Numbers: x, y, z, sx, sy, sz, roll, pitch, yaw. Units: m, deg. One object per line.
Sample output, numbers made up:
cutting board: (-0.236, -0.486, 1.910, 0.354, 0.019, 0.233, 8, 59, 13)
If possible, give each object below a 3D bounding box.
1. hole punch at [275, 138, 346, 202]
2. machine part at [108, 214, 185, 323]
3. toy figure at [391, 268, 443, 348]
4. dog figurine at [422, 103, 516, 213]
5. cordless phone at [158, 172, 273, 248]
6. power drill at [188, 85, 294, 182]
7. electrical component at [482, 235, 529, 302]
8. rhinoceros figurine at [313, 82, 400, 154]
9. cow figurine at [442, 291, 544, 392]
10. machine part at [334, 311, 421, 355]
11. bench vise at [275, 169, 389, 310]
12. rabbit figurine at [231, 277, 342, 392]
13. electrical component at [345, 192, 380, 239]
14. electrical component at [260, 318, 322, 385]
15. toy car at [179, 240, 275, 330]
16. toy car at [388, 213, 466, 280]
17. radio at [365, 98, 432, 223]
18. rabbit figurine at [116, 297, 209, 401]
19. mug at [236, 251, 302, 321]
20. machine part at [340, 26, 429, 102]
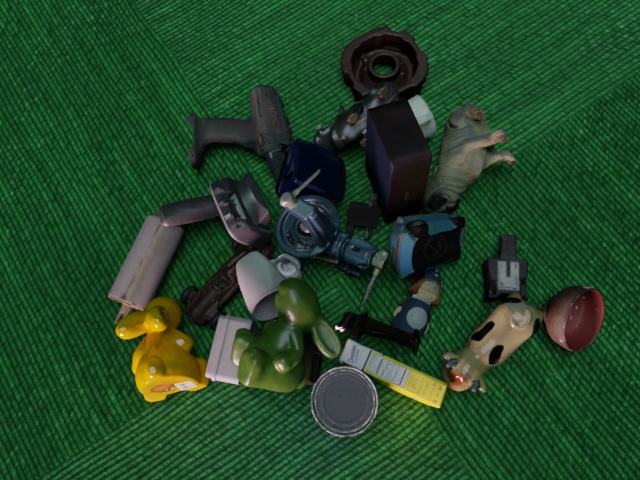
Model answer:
hole punch: (-0.010, -0.125, 1.000, 0.142, 0.092, 0.115, 19, 75, -22)
machine part: (-0.319, 0.042, 0.993, 0.079, 0.079, 0.243, 18, 75, 8)
toy figure: (0.178, 0.116, 0.955, 0.064, 0.058, 0.154, 39, 73, -32)
dog figurine: (0.246, -0.153, 1.023, 0.190, 0.121, 0.172, -36, 39, 9)
cordless phone: (-0.191, -0.040, 0.973, 0.184, 0.088, 0.147, -15, 55, -18)
power drill: (-0.152, -0.187, 1.055, 0.207, 0.086, 0.232, -6, 80, 5)
electrical component: (0.333, 0.053, 0.969, 0.075, 0.047, 0.119, 0, 72, 3)
rhinoceros figurine: (0.070, -0.233, 1.028, 0.190, 0.073, 0.112, -37, 33, 13)
cow figurine: (0.280, 0.177, 0.888, 0.085, 0.127, 0.195, 46, 105, 18)
machine part: (0.099, 0.151, 0.893, 0.139, 0.084, 0.039, 15, 100, 15)
bench vise: (0.004, -0.012, 0.919, 0.224, 0.240, 0.129, 34, 82, 29)
rabbit figurine: (-0.043, 0.149, 0.846, 0.159, 0.121, 0.170, 21, 94, -14)
electrical component: (0.079, -0.047, 1.003, 0.063, 0.021, 0.093, 10, 116, 5)
electrical component: (-0.048, 0.182, 0.944, 0.115, 0.058, 0.134, 8, 73, 3)
toy car: (-0.168, 0.072, 0.989, 0.089, 0.053, 0.202, 40, 79, 17)
toy car: (0.180, -0.005, 0.965, 0.162, 0.109, 0.103, -19, 33, -26)
radio: (0.132, -0.134, 0.947, 0.073, 0.229, 0.131, -16, 68, -3)
rabbit figurine: (-0.278, 0.172, 0.924, 0.122, 0.162, 0.173, -17, 55, 10)
mug: (-0.092, 0.065, 0.923, 0.109, 0.080, 0.107, -39, 57, 2)
machine part: (0.131, -0.351, 1.105, 0.179, 0.056, 0.179, -1, 72, 4)
